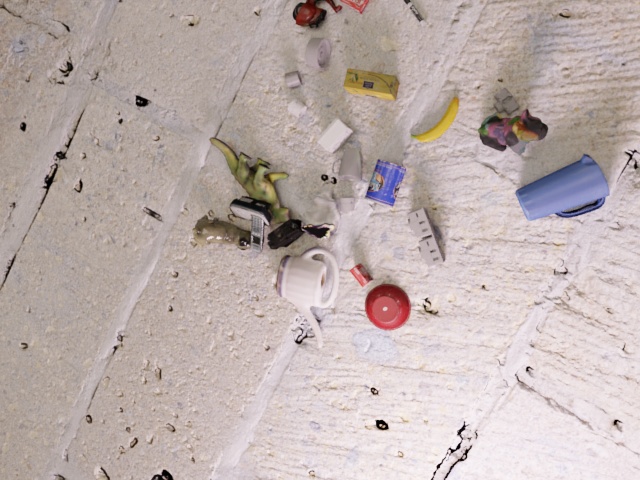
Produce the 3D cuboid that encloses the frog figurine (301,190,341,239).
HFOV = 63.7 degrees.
[{"bbox_3d":[0.005,-0.091,1.801,0.137,0.120,0.163,-11,51,25],"label":"frog figurine"}]

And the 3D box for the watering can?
[{"bbox_3d":[-0.052,0.187,1.798,0.225,0.104,0.347,11,92,17],"label":"watering can"}]

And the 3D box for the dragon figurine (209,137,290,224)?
[{"bbox_3d":[-0.266,-0.188,1.872,0.413,0.123,0.240,29,106,16],"label":"dragon figurine"}]
